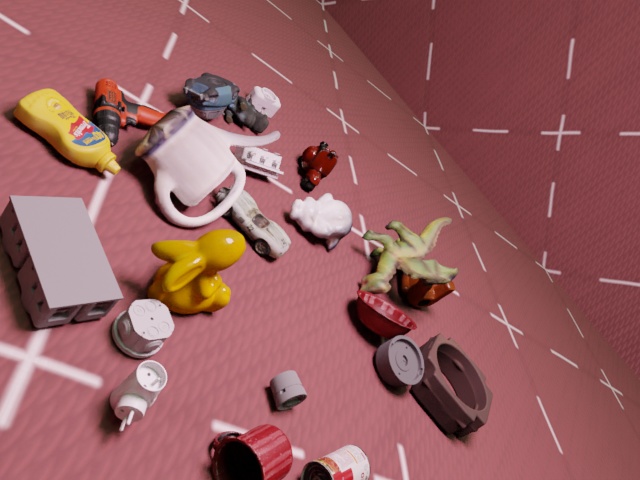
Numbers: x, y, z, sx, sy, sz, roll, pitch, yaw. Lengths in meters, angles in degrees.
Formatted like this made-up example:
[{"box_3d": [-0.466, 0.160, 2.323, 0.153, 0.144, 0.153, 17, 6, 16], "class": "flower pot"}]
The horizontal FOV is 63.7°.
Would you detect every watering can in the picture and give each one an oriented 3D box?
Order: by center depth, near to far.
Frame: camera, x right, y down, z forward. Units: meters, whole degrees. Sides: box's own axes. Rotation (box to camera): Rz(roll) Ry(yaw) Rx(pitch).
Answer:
[{"box_3d": [-0.234, -0.186, 1.078, 0.222, 0.103, 0.355, 49, 52, -21], "class": "watering can"}]

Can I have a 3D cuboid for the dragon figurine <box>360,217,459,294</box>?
[{"box_3d": [0.265, 0.047, 1.381, 0.413, 0.119, 0.247, -19, 42, -23], "class": "dragon figurine"}]

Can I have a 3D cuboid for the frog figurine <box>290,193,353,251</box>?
[{"box_3d": [0.004, -0.066, 1.311, 0.157, 0.121, 0.141, 42, 46, -32], "class": "frog figurine"}]
